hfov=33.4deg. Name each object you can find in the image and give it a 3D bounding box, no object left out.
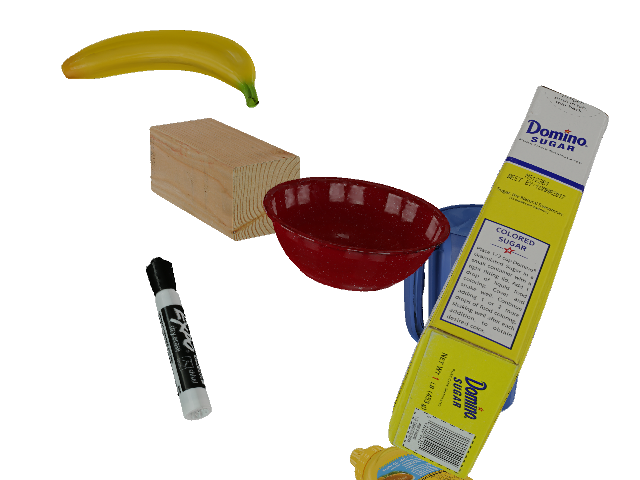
[{"bbox_3d":[-0.119,-0.078,1.284,0.090,0.090,0.206,-12,25,-33],"label":"wood block"},{"bbox_3d":[0.181,0.086,1.290,0.149,0.243,0.145,6,19,13],"label":"pitcher"},{"bbox_3d":[0.095,0.235,0.972,0.096,0.058,0.192,-14,24,-36],"label":"mustard bottle"},{"bbox_3d":[0.028,-0.001,0.916,0.162,0.055,0.162,7,23,-3],"label":"bowl"},{"bbox_3d":[-0.140,-0.166,0.979,0.198,0.037,0.069,9,46,17],"label":"banana"},{"bbox_3d":[-0.098,0.064,0.726,0.020,0.121,0.020,-15,-29,-9],"label":"marker"},{"bbox_3d":[0.088,0.015,0.506,0.048,0.093,0.176,25,49,11],"label":"sugar box"}]
